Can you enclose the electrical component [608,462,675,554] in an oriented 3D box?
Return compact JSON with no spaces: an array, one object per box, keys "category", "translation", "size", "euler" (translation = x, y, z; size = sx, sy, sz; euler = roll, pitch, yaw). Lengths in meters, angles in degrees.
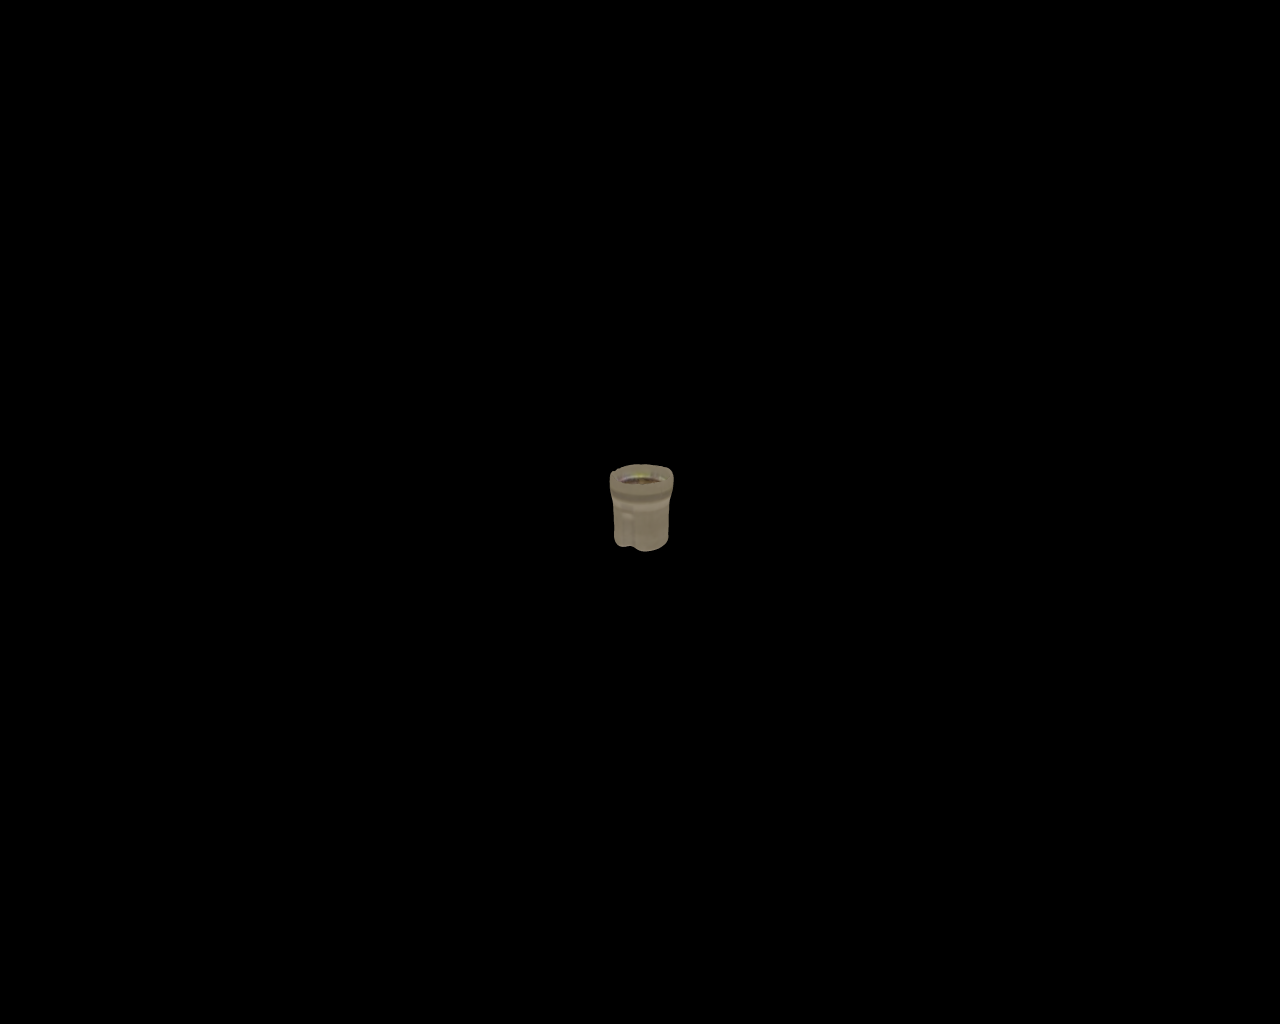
[{"category":"electrical component","translation":[0.001,-0.003,0.650],"size":[0.040,0.046,0.040],"euler":[0,21,0]}]
